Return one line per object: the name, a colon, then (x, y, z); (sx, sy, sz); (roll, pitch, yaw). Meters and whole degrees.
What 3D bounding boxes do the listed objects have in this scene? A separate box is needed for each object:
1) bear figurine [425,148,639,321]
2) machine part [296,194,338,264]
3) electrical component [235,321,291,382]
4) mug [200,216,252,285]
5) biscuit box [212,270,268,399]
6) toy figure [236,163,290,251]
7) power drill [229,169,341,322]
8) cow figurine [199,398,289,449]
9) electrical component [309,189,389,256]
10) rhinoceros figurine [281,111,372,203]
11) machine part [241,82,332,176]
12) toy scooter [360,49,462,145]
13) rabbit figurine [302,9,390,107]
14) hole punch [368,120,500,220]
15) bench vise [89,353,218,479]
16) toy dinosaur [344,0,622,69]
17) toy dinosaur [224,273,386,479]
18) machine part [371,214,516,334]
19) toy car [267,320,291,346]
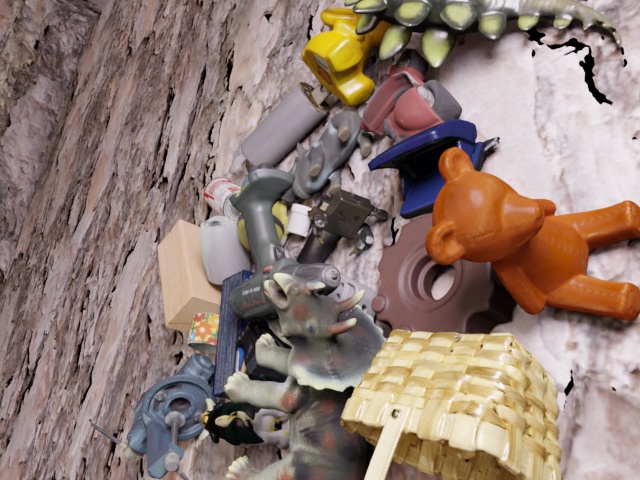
bear figurine: (0.194, -0.007, 0.488); (0.132, 0.195, 0.120); (-6, 63, 46)
machine part: (-0.002, -0.003, 0.836); (0.084, 0.039, 0.139); (24, 86, 43)
electrical component: (-0.071, 0.176, 0.781); (0.047, 0.074, 0.119); (-55, 35, 10)
mug: (-0.161, 0.008, 0.945); (0.081, 0.107, 0.109); (21, 45, 37)
biscuit box: (-0.124, 0.151, 0.868); (0.063, 0.059, 0.203); (-27, 52, 39)
toy figure: (-0.106, -0.056, 0.941); (0.082, 0.089, 0.180); (-36, 48, 39)
power drill: (-0.058, 0.007, 0.750); (0.232, 0.086, 0.207); (-36, 63, 47)
cow figurine: (-0.127, 0.265, 0.778); (0.167, 0.098, 0.068); (-17, 64, 42)
electrical component: (0.037, -0.024, 0.756); (0.078, 0.102, 0.045); (-49, 30, 32)
rhinoceros figurine: (-0.002, -0.131, 0.879); (0.190, 0.073, 0.112); (-46, 43, 21)
machine part: (-0.066, -0.206, 0.992); (0.243, 0.079, 0.079); (-39, 44, 29)
toy scooter: (0.118, -0.185, 0.773); (0.135, 0.075, 0.184); (-43, 40, 23)
rabbit figurine: (0.064, -0.328, 0.901); (0.173, 0.121, 0.163); (-40, 42, -1)
hole punch: (0.136, -0.102, 0.670); (0.142, 0.092, 0.116); (-26, 22, 43)
bench vise: (-0.252, 0.300, 0.864); (0.223, 0.128, 0.241); (-40, 22, 0)
toy dinosaur: (0.173, -0.331, 0.738); (0.472, 0.105, 0.198); (17, 69, 35)
toy dinosaur: (-0.003, 0.231, 0.628); (0.192, 0.131, 0.404); (-4, 93, 27)
machine part: (0.142, 0.048, 0.630); (0.179, 0.056, 0.179); (-26, 51, 36)
toy car: (-0.013, 0.132, 0.755); (0.073, 0.056, 0.202); (-58, 38, 6)
